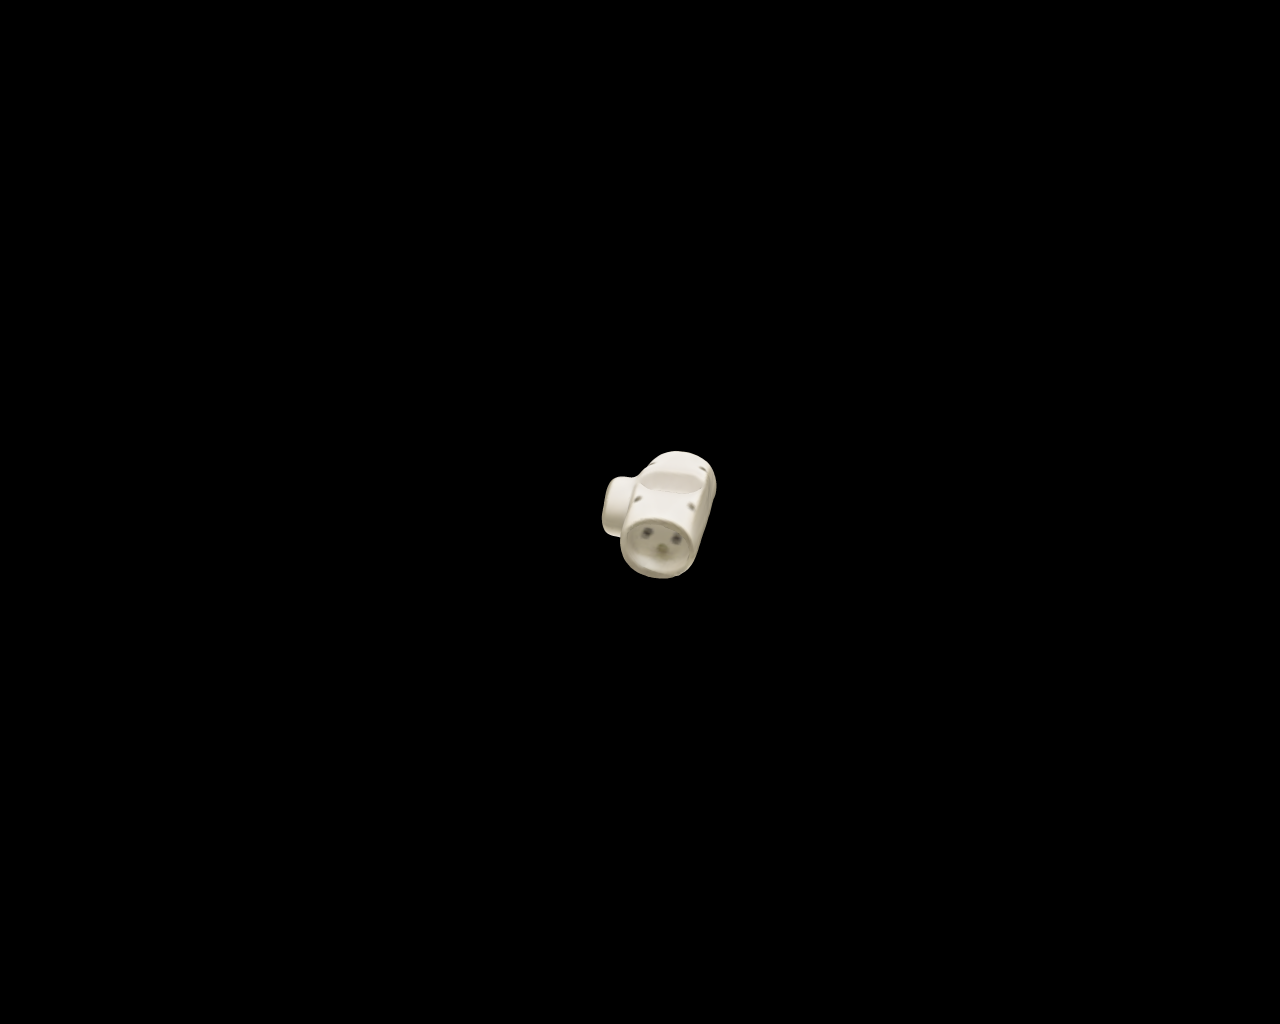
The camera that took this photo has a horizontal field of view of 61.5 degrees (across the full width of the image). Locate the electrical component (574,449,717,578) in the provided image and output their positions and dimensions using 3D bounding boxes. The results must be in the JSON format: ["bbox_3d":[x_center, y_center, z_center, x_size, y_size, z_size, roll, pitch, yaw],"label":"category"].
[{"bbox_3d":[0.001,-0.003,0.650,0.079,0.043,0.077,8,36,11],"label":"electrical component"}]
